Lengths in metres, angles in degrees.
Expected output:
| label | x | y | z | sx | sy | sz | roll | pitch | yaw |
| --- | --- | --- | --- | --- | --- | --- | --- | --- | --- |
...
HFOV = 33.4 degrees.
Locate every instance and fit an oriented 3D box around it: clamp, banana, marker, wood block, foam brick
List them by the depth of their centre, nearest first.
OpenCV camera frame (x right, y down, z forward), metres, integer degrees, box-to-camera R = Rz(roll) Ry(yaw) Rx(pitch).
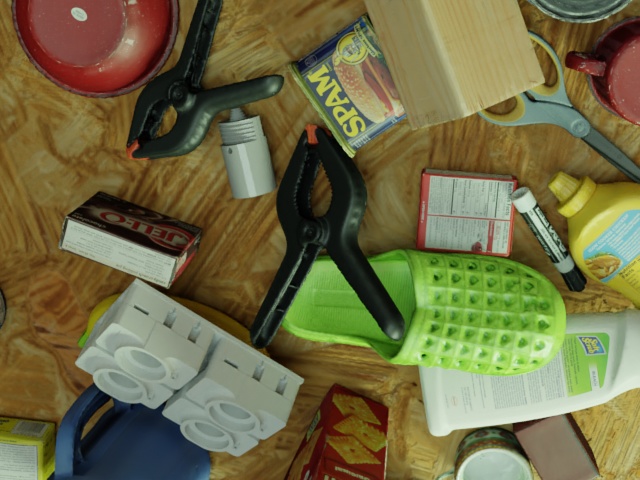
| label | x | y | z | sx | sy | sz | roll | pitch | yaw |
| --- | --- | --- | --- | --- | --- | --- | --- | --- | --- |
| wood block | 0.096 | -0.207 | 0.887 | 0.090 | 0.090 | 0.206 | -24 | 98 | -24 |
| clamp | -0.006 | 0.001 | 0.978 | 0.165 | 0.036 | 0.210 | -15 | 75 | 33 |
| clamp | -0.120 | -0.143 | 0.978 | 0.172 | 0.039 | 0.120 | -33 | 68 | 22 |
| marker | 0.212 | 0.002 | 0.979 | 0.020 | 0.020 | 0.121 | -31 | 114 | 14 |
| foam brick | 0.226 | 0.195 | 1.029 | 0.051 | 0.053 | 0.078 | -29 | 99 | 14 |
| banana | -0.145 | 0.085 | 1.055 | 0.198 | 0.037 | 0.070 | 7 | 131 | 7 |

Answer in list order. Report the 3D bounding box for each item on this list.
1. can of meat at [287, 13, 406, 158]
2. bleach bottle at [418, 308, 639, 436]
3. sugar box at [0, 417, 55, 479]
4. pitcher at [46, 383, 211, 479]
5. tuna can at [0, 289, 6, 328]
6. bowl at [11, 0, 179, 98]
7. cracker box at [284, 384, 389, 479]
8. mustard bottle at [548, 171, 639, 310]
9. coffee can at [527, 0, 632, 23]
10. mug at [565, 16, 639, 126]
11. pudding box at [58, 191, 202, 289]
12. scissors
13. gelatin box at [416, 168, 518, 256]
| label | x | y | z | sx | sy | sz | roll | pitch | yaw |
| --- | --- | --- | --- | --- | --- | --- | --- | --- | --- |
| can of meat | 0.034 | -0.140 | 0.957 | 0.084 | 0.057 | 0.102 | -33 | 100 | 12 |
| bleach bottle | 0.220 | 0.119 | 0.978 | 0.251 | 0.068 | 0.102 | -8 | 95 | 19 |
| sugar box | -0.327 | 0.275 | 1.125 | 0.093 | 0.048 | 0.176 | 6 | 110 | 6 |
| pitcher | -0.206 | 0.243 | 0.997 | 0.149 | 0.242 | 0.145 | 34 | 109 | 3 |
| tuna can | -0.362 | 0.070 | 1.077 | 0.086 | 0.033 | 0.086 | 2 | 106 | 6 |
| bowl | -0.212 | -0.206 | 0.970 | 0.162 | 0.055 | 0.162 | 2 | 106 | 6 |
| cracker box | -0.001 | 0.253 | 0.988 | 0.072 | 0.213 | 0.164 | 24 | 107 | -1 |
| mustard bottle | 0.283 | 0.004 | 0.963 | 0.191 | 0.058 | 0.096 | 39 | 121 | -4 |
| coffee can | 0.205 | -0.233 | 0.864 | 0.103 | 0.140 | 0.103 | 2 | 106 | 6 |
| mug | 0.268 | -0.144 | 0.912 | 0.117 | 0.081 | 0.093 | 13 | 107 | 3 |
| pudding box | -0.176 | -0.001 | 1.004 | 0.113 | 0.090 | 0.039 | 18 | 108 | 2 |
| scissors | 0.213 | -0.098 | 0.967 | 0.096 | 0.016 | 0.201 | -34 | 99 | 16 |
| gelatin box | 0.136 | -0.026 | 0.989 | 0.089 | 0.030 | 0.073 | 4 | 105 | 5 |
